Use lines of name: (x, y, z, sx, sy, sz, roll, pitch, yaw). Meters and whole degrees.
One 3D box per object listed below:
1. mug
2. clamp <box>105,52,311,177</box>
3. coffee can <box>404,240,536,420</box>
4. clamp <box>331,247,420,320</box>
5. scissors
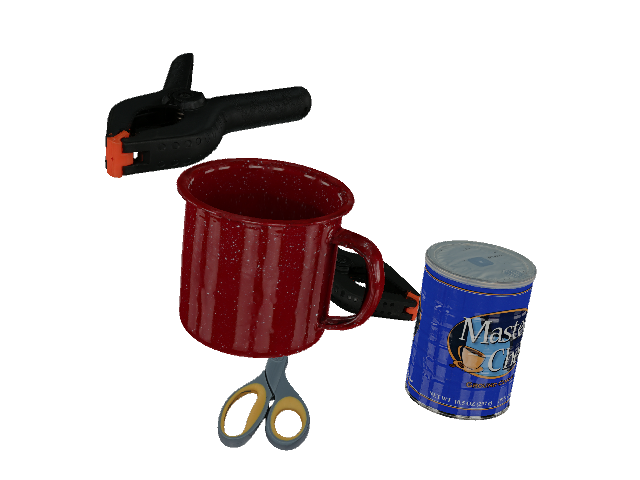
mug: (-0.022, 0.012, 0.566, 0.117, 0.081, 0.093, 15, 24, 17)
clamp: (-0.101, -0.093, 0.763, 0.120, 0.039, 0.171, 20, 32, 33)
coffee can: (0.140, 0.083, 1.007, 0.103, 0.140, 0.103, 6, 20, -2)
clamp: (0.010, 0.039, 1.197, 0.210, 0.036, 0.164, 28, 35, 19)
scissors: (-0.029, 0.132, 1.060, 0.096, 0.016, 0.201, 21, 49, 20)
